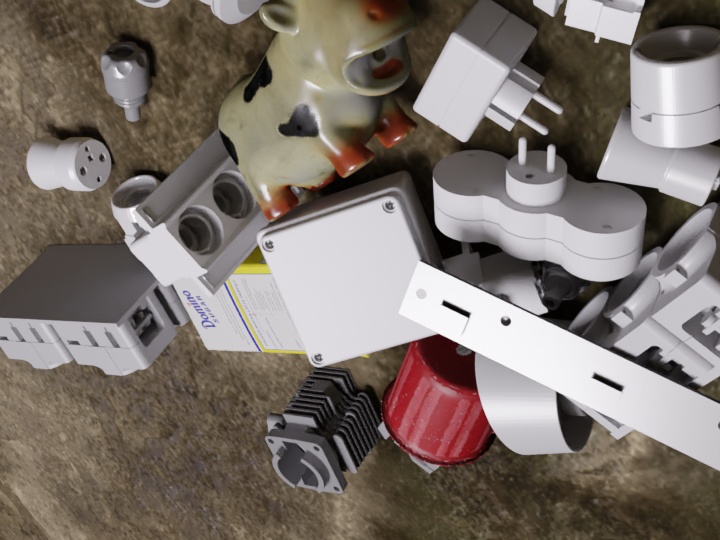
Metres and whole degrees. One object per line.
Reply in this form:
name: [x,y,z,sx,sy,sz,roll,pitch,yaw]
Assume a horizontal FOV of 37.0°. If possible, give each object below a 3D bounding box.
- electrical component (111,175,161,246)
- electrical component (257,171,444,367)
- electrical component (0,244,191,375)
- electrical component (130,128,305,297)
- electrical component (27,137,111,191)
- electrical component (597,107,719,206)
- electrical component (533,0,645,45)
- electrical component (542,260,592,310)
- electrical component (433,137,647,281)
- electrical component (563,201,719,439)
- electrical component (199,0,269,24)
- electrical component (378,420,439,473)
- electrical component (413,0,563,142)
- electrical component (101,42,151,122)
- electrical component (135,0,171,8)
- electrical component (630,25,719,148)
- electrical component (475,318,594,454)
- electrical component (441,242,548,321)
electrical component: [-0.174,-0.044,0.887,0.066,0.048,0.055,8,141,30]
electrical component: [0.000,0.000,0.753,0.109,0.056,0.108,-17,107,17]
electrical component: [-0.235,0.033,0.958,0.186,0.105,0.060,0,129,36]
electrical component: [-0.105,-0.046,0.774,0.078,0.121,0.063,49,141,-15]
electrical component: [-0.241,-0.088,0.892,0.055,0.045,0.045,5,131,32]
electrical component: [0.175,-0.063,0.618,0.065,0.044,0.044,21,139,10]
electrical component: [0.124,-0.153,0.564,0.055,0.048,0.066,18,138,11]
electrical component: [0.134,0.002,0.695,0.035,0.061,0.035,20,138,19]
electrical component: [0.109,-0.049,0.666,0.138,0.052,0.073,19,136,27]
electrical component: [0.190,0.026,0.655,0.062,0.089,0.150,38,141,-1]
electrical component: [-0.074,-0.192,0.641,0.051,0.080,0.080,37,141,8]
electrical component: [0.052,0.125,0.877,0.057,0.058,0.078,37,161,5]
electrical component: [0.083,-0.108,0.635,0.077,0.047,0.065,33,141,3]
electrical component: [-0.173,-0.138,0.802,0.035,0.035,0.061,22,141,17]
electrical component: [-0.123,-0.200,0.687,0.045,0.055,0.045,20,138,19]
electrical component: [0.172,-0.099,0.575,0.055,0.055,0.047,8,129,31]
electrical component: [0.127,0.079,0.750,0.064,0.099,0.099,-1,128,30]
electrical component: [0.092,0.012,0.727,0.064,0.081,0.042,-19,121,13]
